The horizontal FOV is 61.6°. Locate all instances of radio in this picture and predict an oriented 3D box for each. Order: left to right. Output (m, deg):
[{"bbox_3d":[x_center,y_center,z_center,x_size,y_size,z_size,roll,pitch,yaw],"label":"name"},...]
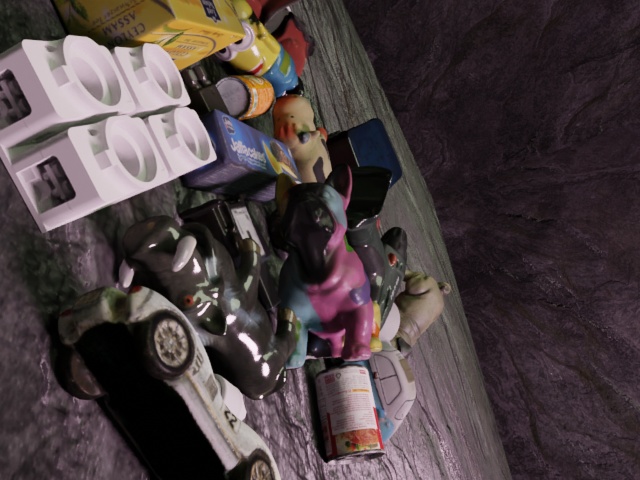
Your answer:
[{"bbox_3d":[0.075,-0.141,0.981,0.131,0.073,0.229,66,26,-10],"label":"radio"}]

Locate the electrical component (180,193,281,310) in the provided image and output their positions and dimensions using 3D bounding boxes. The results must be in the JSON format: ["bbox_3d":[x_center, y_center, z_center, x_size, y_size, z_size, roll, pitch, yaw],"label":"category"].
[{"bbox_3d":[-0.083,0.015,0.533,0.119,0.048,0.075,68,18,-6],"label":"electrical component"}]

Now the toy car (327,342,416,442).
[{"bbox_3d":[0.078,0.196,0.734,0.109,0.103,0.161,31,44,-66],"label":"toy car"}]

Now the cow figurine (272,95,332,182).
[{"bbox_3d":[-0.025,-0.115,0.780,0.127,0.086,0.194,-79,157,-58],"label":"cow figurine"}]

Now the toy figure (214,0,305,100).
[{"bbox_3d":[-0.094,-0.265,0.771,0.180,0.082,0.089,33,20,-52],"label":"toy figure"}]

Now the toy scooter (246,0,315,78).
[{"bbox_3d":[-0.062,-0.331,0.838,0.075,0.135,0.183,50,2,40],"label":"toy scooter"}]

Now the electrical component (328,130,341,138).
[{"bbox_3d":[0.030,-0.152,1.064,0.134,0.058,0.114,-61,130,-68],"label":"electrical component"}]

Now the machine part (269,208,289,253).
[{"bbox_3d":[-0.002,-0.002,0.758,0.243,0.079,0.079,28,45,-64],"label":"machine part"}]

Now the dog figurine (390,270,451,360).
[{"bbox_3d":[0.157,0.147,0.932,0.121,0.172,0.191,51,16,-22],"label":"dog figurine"}]

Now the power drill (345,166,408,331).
[{"bbox_3d":[0.073,0.000,0.748,0.207,0.086,0.232,80,25,-43],"label":"power drill"}]

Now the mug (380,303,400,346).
[{"bbox_3d":[0.068,0.125,0.828,0.107,0.081,0.110,30,34,-48],"label":"mug"}]

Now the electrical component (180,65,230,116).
[{"bbox_3d":[-0.130,-0.157,0.628,0.094,0.021,0.063,64,17,-17],"label":"electrical component"}]

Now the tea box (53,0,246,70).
[{"bbox_3d":[-0.148,-0.207,0.502,0.068,0.098,0.170,66,19,-11],"label":"tea box"}]

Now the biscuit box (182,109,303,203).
[{"bbox_3d":[-0.087,-0.088,0.614,0.059,0.063,0.202,70,16,7],"label":"biscuit box"}]

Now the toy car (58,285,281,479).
[{"bbox_3d":[-0.091,0.115,0.347,0.201,0.074,0.056,64,21,-19],"label":"toy car"}]

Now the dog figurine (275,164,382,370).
[{"bbox_3d":[0.006,0.029,0.612,0.191,0.109,0.219,20,65,-75],"label":"dog figurine"}]

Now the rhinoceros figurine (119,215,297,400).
[{"bbox_3d":[-0.089,0.055,0.443,0.190,0.073,0.112,61,30,-33],"label":"rhinoceros figurine"}]
